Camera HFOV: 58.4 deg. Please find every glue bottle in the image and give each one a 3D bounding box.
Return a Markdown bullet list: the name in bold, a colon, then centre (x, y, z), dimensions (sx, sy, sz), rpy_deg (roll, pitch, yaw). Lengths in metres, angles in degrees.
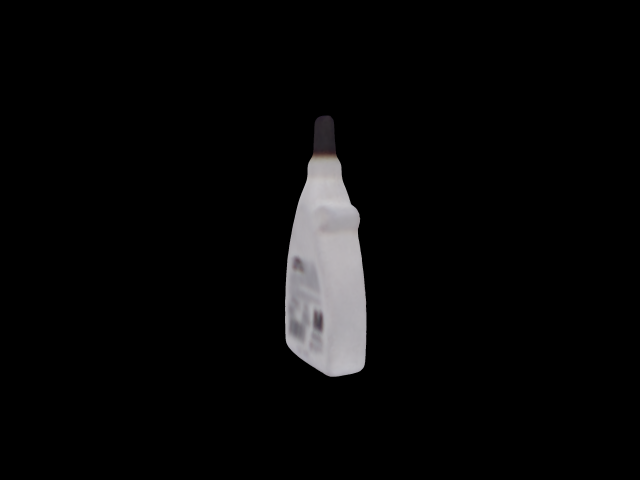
- **glue bottle**: centre (0.004, 0.001, 0.400), dimensions (0.037, 0.173, 0.078), rpy_deg (-5, 11, -28)
